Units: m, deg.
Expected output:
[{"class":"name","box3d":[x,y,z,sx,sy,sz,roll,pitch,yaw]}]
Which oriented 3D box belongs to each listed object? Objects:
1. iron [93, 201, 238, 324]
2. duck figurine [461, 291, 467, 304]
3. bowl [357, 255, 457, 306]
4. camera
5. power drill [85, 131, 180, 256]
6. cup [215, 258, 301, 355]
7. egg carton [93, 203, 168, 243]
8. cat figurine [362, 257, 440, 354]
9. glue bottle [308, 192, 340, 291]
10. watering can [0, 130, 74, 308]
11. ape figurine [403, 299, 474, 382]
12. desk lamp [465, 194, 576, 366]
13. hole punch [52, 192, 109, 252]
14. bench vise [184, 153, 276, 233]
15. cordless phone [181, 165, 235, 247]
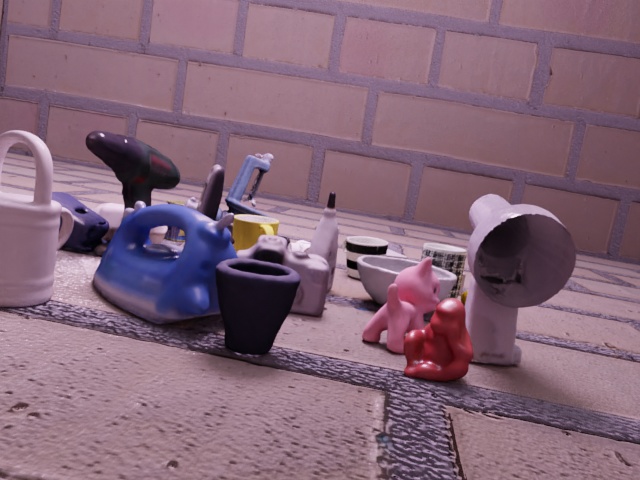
[{"class":"iron","box3d":[-0.203,0.015,0.732,0.257,0.141,0.119,14,9,33]},{"class":"duck figurine","box3d":[0.311,0.086,1.079,0.077,0.086,0.104,10,7,1]},{"class":"bowl","box3d":[0.139,0.079,0.954,0.167,0.075,0.167,10,7,-1]},{"class":"camera","box3d":[-0.059,0.043,0.862,0.143,0.101,0.137,9,7,-4]},{"class":"power drill","box3d":[-0.328,-0.075,0.993,0.075,0.208,0.230,12,8,16]},{"class":"cup","box3d":[-0.077,0.073,0.635,0.092,0.095,0.117,7,8,-21]},{"class":"egg carton","box3d":[-0.378,-0.030,1.133,0.150,0.069,0.107,8,8,-15]},{"class":"cat figurine","box3d":[0.117,0.078,0.759,0.067,0.118,0.128,14,9,33]},{"class":"glue bottle","box3d":[0.009,0.003,0.975,0.037,0.173,0.078,12,8,20]},{"class":"watering can","box3d":[-0.354,-0.028,0.652,0.101,0.194,0.173,10,7,1]},{"class":"ape figurine","box3d":[0.138,0.110,0.642,0.076,0.092,0.077,3,10,-43]},{"class":"desk lamp","box3d":[0.224,0.050,0.740,0.118,0.213,0.203,9,7,-4]},{"class":"hole punch","box3d":[-0.428,-0.034,1.007,0.101,0.091,0.108,10,7,-1]},{"class":"bench vise","box3d":[-0.170,-0.080,1.200,0.121,0.220,0.208,16,10,42]},{"class":"cordless phone","box3d":[-0.184,-0.030,0.933,0.094,0.185,0.147,7,8,-21]}]
